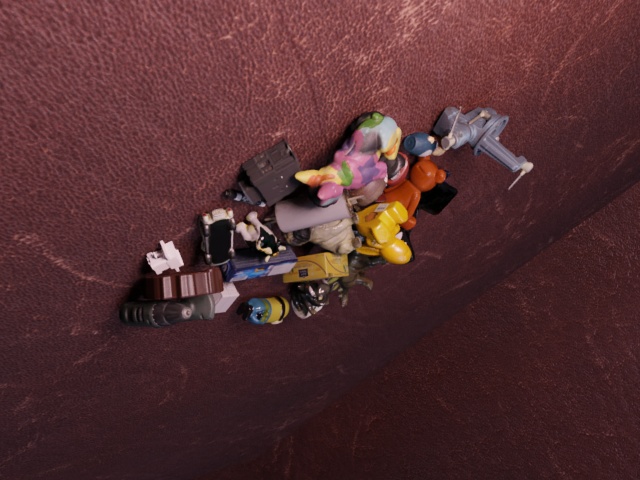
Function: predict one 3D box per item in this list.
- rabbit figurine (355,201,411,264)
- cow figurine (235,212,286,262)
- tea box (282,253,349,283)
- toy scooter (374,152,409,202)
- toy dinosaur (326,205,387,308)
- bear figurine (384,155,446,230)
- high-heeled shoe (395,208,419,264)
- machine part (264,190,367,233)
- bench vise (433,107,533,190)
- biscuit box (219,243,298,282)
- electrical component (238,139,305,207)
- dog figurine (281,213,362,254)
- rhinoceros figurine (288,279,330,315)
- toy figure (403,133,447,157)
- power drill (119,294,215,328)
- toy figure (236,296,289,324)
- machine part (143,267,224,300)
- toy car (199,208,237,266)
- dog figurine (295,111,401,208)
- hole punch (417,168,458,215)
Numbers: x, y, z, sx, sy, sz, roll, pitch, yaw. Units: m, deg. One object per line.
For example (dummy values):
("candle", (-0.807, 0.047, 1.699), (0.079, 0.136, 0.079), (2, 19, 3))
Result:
("rabbit figurine", (0.164, 0.000, 1.397), (0.162, 0.173, 0.122), (-10, -141, 47))
("cow figurine", (-0.130, 0.006, 1.288), (0.068, 0.098, 0.167), (-40, 153, 3))
("tea box", (-0.015, 0.076, 1.484), (0.170, 0.068, 0.098), (-10, 172, 40))
("toy scooter", (0.157, -0.145, 1.358), (0.184, 0.075, 0.135), (-38, 155, 19))
("toy dinosaur", (0.096, 0.054, 1.613), (0.198, 0.105, 0.470), (-13, 138, -25))
("bear figurine", (0.250, -0.134, 1.435), (0.196, 0.120, 0.132), (-46, 155, 16))
("high-heeled shoe", (0.259, -0.029, 1.531), (0.249, 0.145, 0.086), (-49, 130, -25))
("machine part", (-0.014, -0.070, 1.235), (0.243, 0.079, 0.079), (-12, 158, 15))
("bench vise", (0.402, -0.237, 1.295), (0.223, 0.241, 0.128), (-27, 155, -48))
("biscuit box", (-0.159, 0.058, 1.386), (0.202, 0.063, 0.059), (-6, 145, -40))
("electrical component", (-0.102, -0.131, 1.122), (0.134, 0.058, 0.114), (-32, 152, 0))
("dog figurine", (-0.004, -0.008, 1.376), (0.191, 0.121, 0.172), (-19, 123, -13))
("rhinoceros figurine", (-0.027, 0.160, 1.616), (0.073, 0.112, 0.190), (-28, -172, -28))
("toy figure", (0.273, -0.236, 1.342), (0.154, 0.064, 0.057), (-4, 107, -40))
("power drill", (-0.342, 0.170, 1.279), (0.232, 0.086, 0.207), (-6, -178, 27))
("toy figure", (-0.166, 0.213, 1.634), (0.089, 0.082, 0.180), (-41, 150, 23))
("machine part", (-0.311, 0.099, 1.218), (0.179, 0.056, 0.179), (-6, 179, 0))
("toy car", (-0.231, -0.006, 1.207), (0.073, 0.056, 0.201), (-14, 149, -19))
("dog figurine", (0.054, -0.161, 1.122), (0.219, 0.109, 0.191), (-30, 152, -38))
("hole punch", (0.311, -0.149, 1.525), (0.116, 0.092, 0.142), (22, 131, -22))
